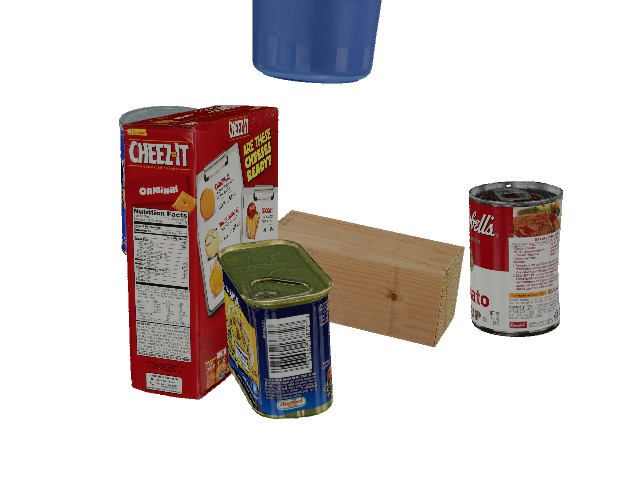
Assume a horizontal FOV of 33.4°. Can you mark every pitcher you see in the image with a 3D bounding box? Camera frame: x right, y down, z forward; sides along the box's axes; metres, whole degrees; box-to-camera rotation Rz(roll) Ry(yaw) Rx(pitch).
[{"bbox_3d":[0.007,-0.260,0.914,0.145,0.243,0.149,6,17,7],"label":"pitcher"}]

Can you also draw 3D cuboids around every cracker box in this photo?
[{"bbox_3d":[-0.095,0.002,0.879,0.072,0.214,0.164,4,13,19],"label":"cracker box"}]

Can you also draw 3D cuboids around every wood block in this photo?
[{"bbox_3d":[0.044,0.040,1.186,0.206,0.091,0.090,13,24,17],"label":"wood block"}]

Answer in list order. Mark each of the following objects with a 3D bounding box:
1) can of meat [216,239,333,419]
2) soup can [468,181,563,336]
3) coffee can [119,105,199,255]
[{"bbox_3d":[-0.028,0.056,0.684,0.057,0.084,0.102,-8,21,-16],"label":"can of meat"},{"bbox_3d":[0.145,0.013,0.791,0.068,0.102,0.068,-3,16,1],"label":"soup can"},{"bbox_3d":[-0.155,-0.058,1.101,0.103,0.140,0.103,3,23,-1],"label":"coffee can"}]
